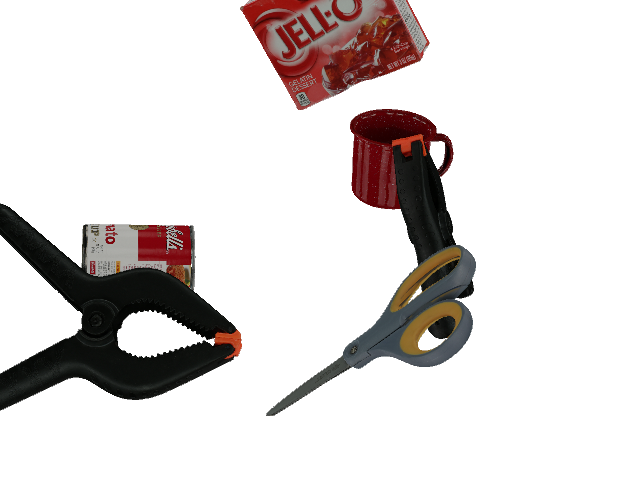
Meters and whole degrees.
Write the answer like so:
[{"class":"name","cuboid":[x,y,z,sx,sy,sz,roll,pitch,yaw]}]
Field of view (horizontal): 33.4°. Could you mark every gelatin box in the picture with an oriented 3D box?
[{"class":"gelatin box","cuboid":[0.008,-0.126,0.629,0.089,0.073,0.030,-18,24,28]}]

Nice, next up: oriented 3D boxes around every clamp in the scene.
[{"class":"clamp","cuboid":[0.094,-0.002,0.918,0.039,0.171,0.120,-17,19,15]},{"class":"clamp","cuboid":[-0.161,0.052,0.756,0.210,0.164,0.036,0,-19,-3]}]

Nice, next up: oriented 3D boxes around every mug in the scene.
[{"class":"mug","cuboid":[0.088,-0.088,1.161,0.117,0.081,0.093,-6,32,-14]}]

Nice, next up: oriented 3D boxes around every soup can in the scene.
[{"class":"soup can","cuboid":[-0.171,0.019,0.998,0.102,0.068,0.068,1,0,-11]}]

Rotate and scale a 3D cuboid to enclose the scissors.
[{"class":"scissors","cuboid":[0.036,0.085,0.735,0.016,0.202,0.096,35,18,-27]}]
